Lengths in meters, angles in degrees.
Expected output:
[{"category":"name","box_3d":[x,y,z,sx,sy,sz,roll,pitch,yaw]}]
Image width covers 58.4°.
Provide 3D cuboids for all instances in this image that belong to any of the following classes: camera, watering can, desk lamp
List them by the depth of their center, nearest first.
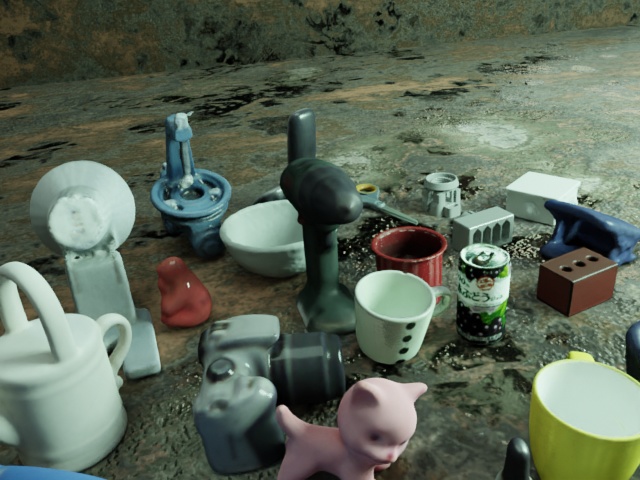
[{"category":"watering can","box_3d":[-0.250,0.113,0.514,0.100,0.194,0.173,4,28,17]},{"category":"camera","box_3d":[-0.045,0.129,0.550,0.137,0.101,0.143,-6,27,-2]},{"category":"desk lamp","box_3d":[-0.259,0.026,0.663,0.118,0.214,0.202,-14,28,-18]}]

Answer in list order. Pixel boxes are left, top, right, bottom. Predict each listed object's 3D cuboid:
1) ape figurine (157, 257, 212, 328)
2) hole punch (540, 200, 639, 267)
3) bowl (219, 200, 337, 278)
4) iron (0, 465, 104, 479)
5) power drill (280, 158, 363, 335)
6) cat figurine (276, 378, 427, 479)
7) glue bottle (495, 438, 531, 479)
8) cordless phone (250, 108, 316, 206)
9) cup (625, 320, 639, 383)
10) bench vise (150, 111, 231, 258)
[{"category":"ape figurine","box_3d":[-0.177,0.062,0.714,0.076,0.092,0.078,3,28,15]},{"category":"hole punch","box_3d":[0.366,-0.016,0.776,0.101,0.091,0.108,-20,30,-26]},{"category":"bowl","box_3d":[-0.055,0.007,0.820,0.167,0.075,0.167,-4,27,2]},{"category":"iron","box_3d":[-0.138,0.204,0.374,0.258,0.141,0.119,1,28,12]},{"category":"power drill","box_3d":[0.006,0.002,0.671,0.076,0.209,0.229,-12,28,-13]},{"category":"cat figurine","box_3d":[0.025,0.155,0.469,0.127,0.118,0.067,-2,27,6]},{"category":"glue bottle","box_3d":[0.112,0.182,0.340,0.037,0.173,0.078,5,29,18]},{"category":"cordless phone","box_3d":[-0.055,-0.115,0.936,0.093,0.185,0.148,18,35,38]},{"category":"cup","box_3d":[0.308,0.133,0.489,0.091,0.095,0.118,3,28,16]},{"category":"bench vise","box_3d":[-0.225,-0.097,0.892,0.206,0.220,0.122,19,36,39]}]
